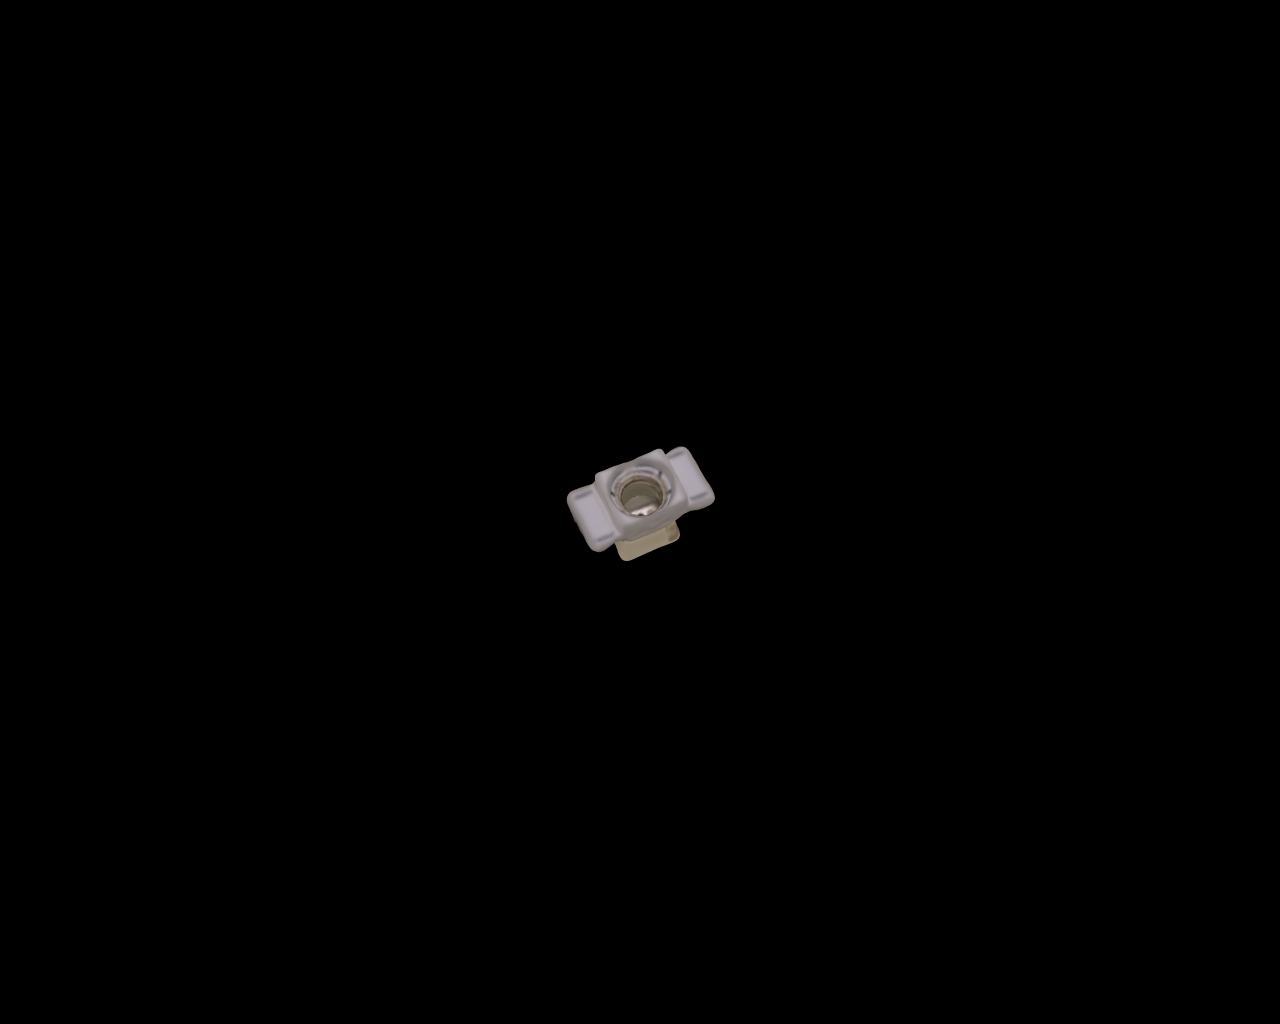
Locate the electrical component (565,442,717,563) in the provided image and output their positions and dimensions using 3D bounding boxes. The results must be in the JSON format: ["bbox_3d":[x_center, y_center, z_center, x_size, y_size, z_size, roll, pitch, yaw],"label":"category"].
[{"bbox_3d":[0.001,-0.003,0.650,0.081,0.042,0.063,-22,-24,-10],"label":"electrical component"}]
